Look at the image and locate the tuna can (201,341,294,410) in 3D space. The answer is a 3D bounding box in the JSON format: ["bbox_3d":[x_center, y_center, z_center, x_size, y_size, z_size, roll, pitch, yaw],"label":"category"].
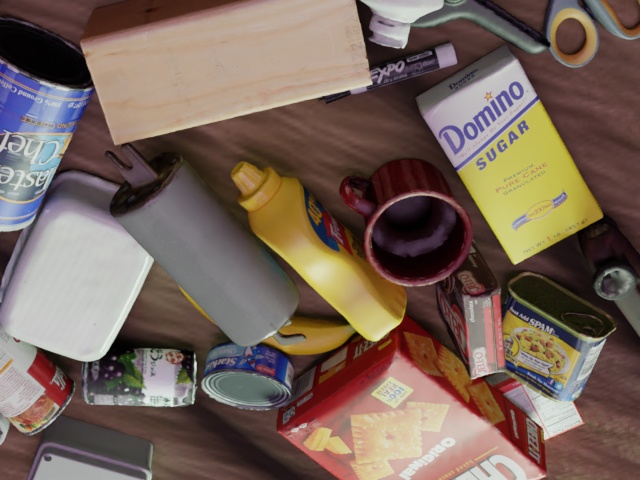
[{"bbox_3d":[-0.068,0.129,1.010,0.086,0.033,0.086,6,149,4],"label":"tuna can"}]

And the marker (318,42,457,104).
[{"bbox_3d":[0.055,-0.140,0.899,0.121,0.020,0.020,-17,119,6],"label":"marker"}]

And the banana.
[{"bbox_3d":[-0.055,0.067,0.998,0.197,0.037,0.070,19,107,-14],"label":"banana"}]

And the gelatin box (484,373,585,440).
[{"bbox_3d":[0.214,0.161,1.073,0.073,0.030,0.089,-27,118,9],"label":"gelatin box"}]

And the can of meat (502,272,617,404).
[{"bbox_3d":[0.212,0.093,0.998,0.102,0.057,0.084,32,124,26],"label":"can of meat"}]

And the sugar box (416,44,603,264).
[{"bbox_3d":[0.166,-0.072,0.930,0.093,0.048,0.176,-30,118,12],"label":"sugar box"}]

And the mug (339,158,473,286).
[{"bbox_3d":[0.069,-0.024,0.928,0.117,0.081,0.093,21,115,-15],"label":"mug"}]

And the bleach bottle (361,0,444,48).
[{"bbox_3d":[0.088,-0.265,0.781,0.102,0.068,0.251,13,108,-5],"label":"bleach bottle"}]

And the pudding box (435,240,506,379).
[{"bbox_3d":[0.133,0.056,0.959,0.039,0.113,0.090,-10,119,-3],"label":"pudding box"}]

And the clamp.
[{"bbox_3d":[0.112,-0.199,0.855,0.171,0.039,0.120,-5,115,8],"label":"clamp"}]

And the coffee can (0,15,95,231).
[{"bbox_3d":[-0.251,-0.092,0.855,0.102,0.103,0.140,24,114,-17],"label":"coffee can"}]

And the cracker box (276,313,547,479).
[{"bbox_3d":[0.089,0.186,1.034,0.213,0.072,0.164,41,120,-20],"label":"cracker box"}]

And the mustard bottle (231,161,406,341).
[{"bbox_3d":[-0.006,0.001,0.928,0.058,0.096,0.191,-39,114,17],"label":"mustard bottle"}]

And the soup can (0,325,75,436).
[{"bbox_3d":[-0.288,0.124,0.993,0.068,0.068,0.102,-34,115,14],"label":"soup can"}]

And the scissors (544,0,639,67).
[{"bbox_3d":[0.184,-0.217,0.867,0.201,0.016,0.096,33,112,-20],"label":"scissors"}]

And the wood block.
[{"bbox_3d":[-0.071,-0.153,0.841,0.206,0.091,0.090,-13,118,3],"label":"wood block"}]
